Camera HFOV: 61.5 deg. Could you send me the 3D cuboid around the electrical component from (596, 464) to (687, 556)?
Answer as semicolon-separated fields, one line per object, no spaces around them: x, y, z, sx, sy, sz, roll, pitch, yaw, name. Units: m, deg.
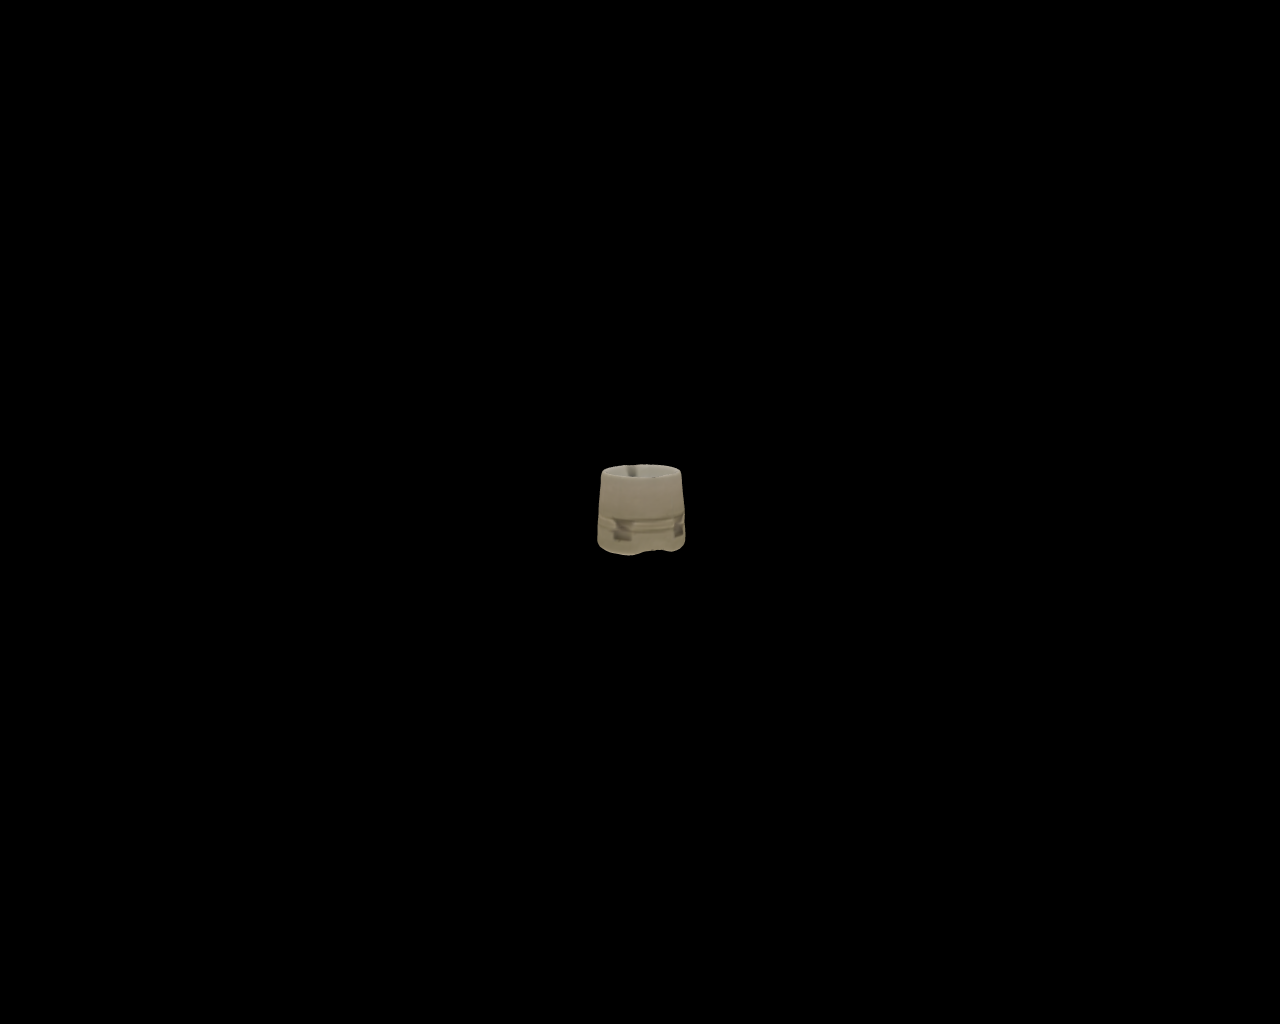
0.001;-0.003;0.650;0.055;0.047;0.055;0;11;0;electrical component
